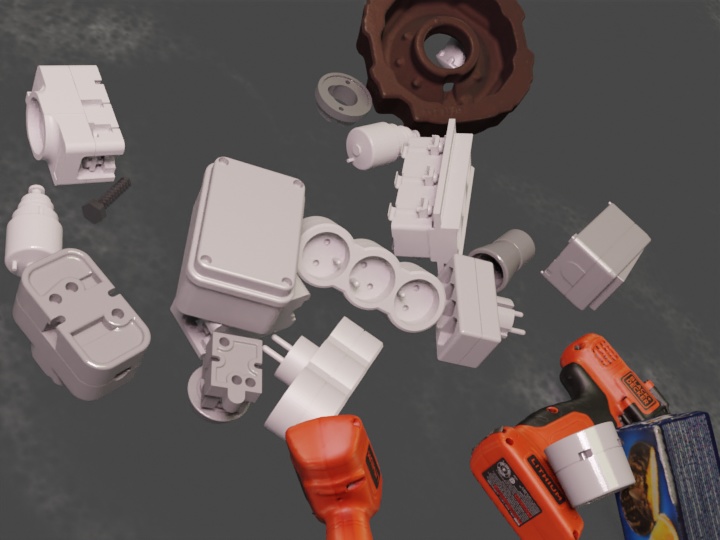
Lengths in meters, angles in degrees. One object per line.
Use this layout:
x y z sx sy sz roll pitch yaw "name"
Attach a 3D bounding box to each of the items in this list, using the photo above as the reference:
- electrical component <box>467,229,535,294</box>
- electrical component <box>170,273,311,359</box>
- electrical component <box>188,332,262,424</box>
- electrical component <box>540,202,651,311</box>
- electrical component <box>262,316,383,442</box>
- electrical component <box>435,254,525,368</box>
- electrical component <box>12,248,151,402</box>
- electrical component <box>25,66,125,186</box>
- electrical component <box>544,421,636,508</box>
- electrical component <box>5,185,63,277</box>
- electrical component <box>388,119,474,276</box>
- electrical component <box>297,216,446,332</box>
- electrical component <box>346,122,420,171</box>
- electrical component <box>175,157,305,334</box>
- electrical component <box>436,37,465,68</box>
0.131 -0.011 0.978 0.044 0.044 0.065 46 44 11 "electrical component"
-0.094 0.022 0.830 0.089 0.050 0.055 -19 66 -37 "electrical component"
-0.097 0.080 0.779 0.048 0.055 0.066 12 51 -19 "electrical component"
0.229 -0.013 1.015 0.061 0.061 0.096 44 48 9 "electrical component"
-0.039 0.074 0.799 0.074 0.052 0.138 35 29 3 "electrical component"
0.107 0.039 0.923 0.076 0.047 0.083 13 50 -18 "electrical component"
-0.197 0.041 0.755 0.054 0.059 0.095 -31 73 -40 "electrical component"
-0.233 -0.117 0.865 0.056 0.050 0.089 -7 59 -31 "electrical component"
0.170 0.144 0.792 0.055 0.055 0.047 -10 68 -33 "electrical component"
-0.242 -0.030 0.800 0.040 0.040 0.078 7 52 -23 "electrical component"
0.065 -0.066 0.965 0.063 0.078 0.121 3 48 11 "electrical component"
0.000 0.000 0.892 0.138 0.052 0.074 27 3 -20 "electrical component"
0.023 -0.118 1.005 0.078 0.040 0.040 -18 65 -36 "electrical component"
-0.086 -0.020 0.790 0.078 0.057 0.113 16 50 -15 "electrical component"
0.112 -0.229 1.116 0.048 0.062 0.048 33 12 -8 "electrical component"
